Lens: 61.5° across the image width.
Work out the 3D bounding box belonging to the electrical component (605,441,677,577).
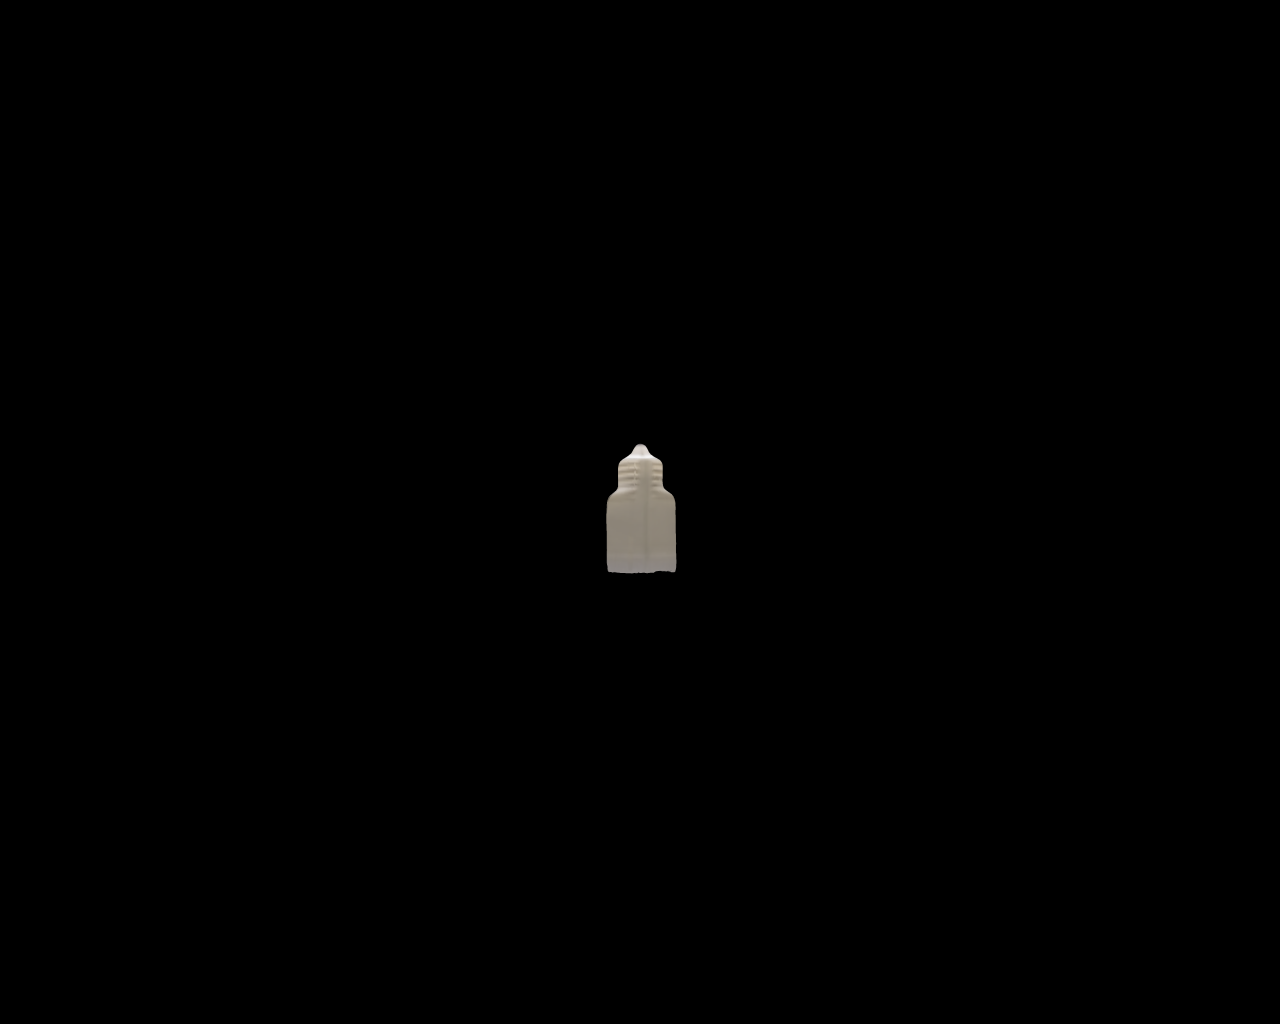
[{"bbox_3d":[0.001,-0.003,0.650,0.043,0.081,0.043,0,0,0],"label":"electrical component"}]
